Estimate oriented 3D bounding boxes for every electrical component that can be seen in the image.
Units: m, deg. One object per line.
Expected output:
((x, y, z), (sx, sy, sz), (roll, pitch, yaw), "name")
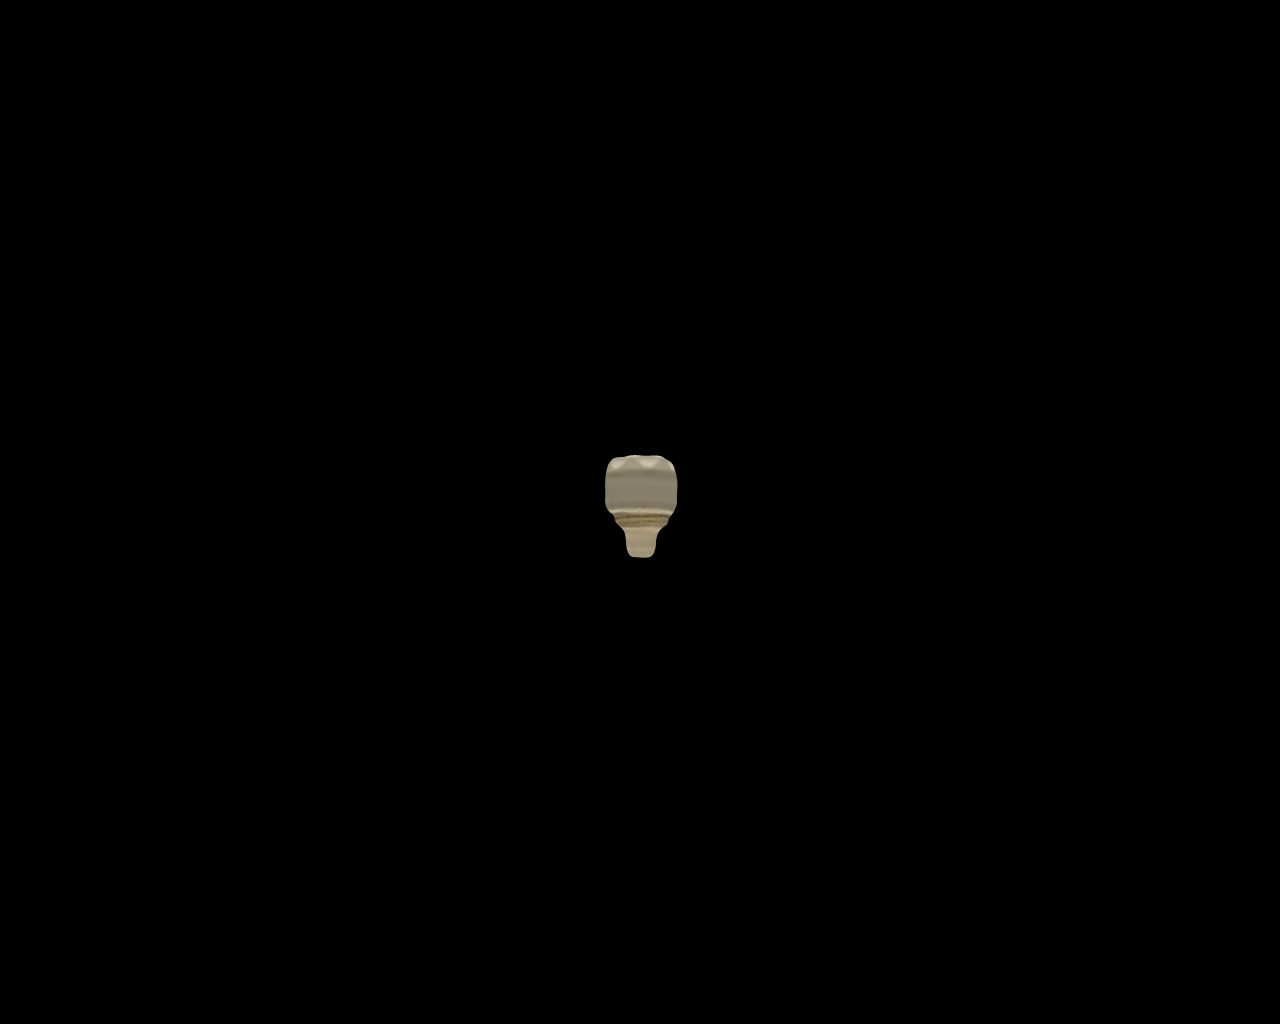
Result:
((0.001, -0.003, 0.650), (0.043, 0.062, 0.043), (0, -5, 0), "electrical component")
